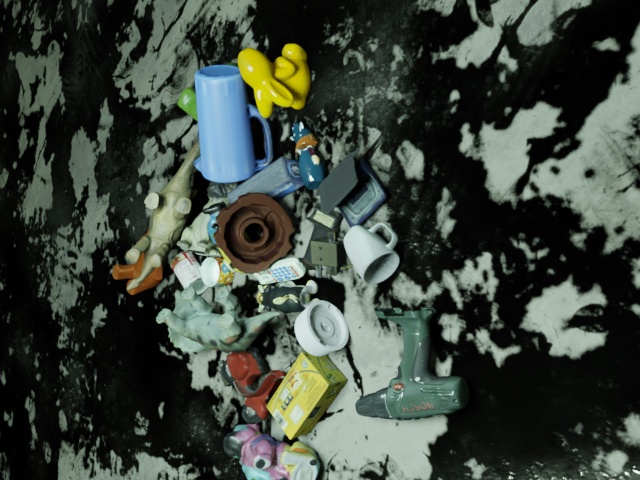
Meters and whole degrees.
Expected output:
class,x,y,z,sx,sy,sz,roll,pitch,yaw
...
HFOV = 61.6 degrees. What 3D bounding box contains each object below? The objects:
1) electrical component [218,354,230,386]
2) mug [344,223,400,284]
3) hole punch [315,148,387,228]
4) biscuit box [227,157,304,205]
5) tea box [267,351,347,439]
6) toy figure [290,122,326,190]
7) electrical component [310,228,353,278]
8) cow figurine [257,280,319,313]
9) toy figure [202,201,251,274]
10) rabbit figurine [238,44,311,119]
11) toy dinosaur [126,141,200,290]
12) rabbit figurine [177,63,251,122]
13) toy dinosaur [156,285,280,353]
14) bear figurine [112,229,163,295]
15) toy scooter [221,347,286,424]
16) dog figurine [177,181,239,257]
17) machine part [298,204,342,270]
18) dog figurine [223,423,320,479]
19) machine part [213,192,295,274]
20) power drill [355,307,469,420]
class,x,y,z,sx,sy,sz,roll,pitch,yaw
electrical component,-0.220,0.333,1.328,0.063,0.021,0.094,-40,65,32
mug,0.097,0.012,1.041,0.107,0.081,0.109,51,124,39
hole punch,0.064,-0.099,1.081,0.142,0.092,0.116,-48,29,30
biscuit box,-0.126,-0.118,1.244,0.203,0.059,0.063,-26,71,37
tea box,-0.030,0.325,1.140,0.098,0.068,0.169,47,115,30
toy figure,-0.026,-0.185,1.167,0.064,0.057,0.154,-24,68,30
electrical component,0.023,0.027,1.109,0.078,0.045,0.102,0,106,32
cow figurine,-0.088,0.129,1.178,0.167,0.098,0.068,-6,90,39
toy figure,-0.205,-0.002,1.252,0.089,0.082,0.180,-2,117,45
rabbit figurine,-0.110,-0.348,1.168,0.122,0.173,0.162,-15,74,35
toy dinosaur,-0.374,-0.082,1.360,0.105,0.198,0.471,28,93,-8
rabbit figurine,-0.241,-0.353,1.318,0.159,0.121,0.170,42,99,29
toy dinosaur,-0.228,0.203,1.247,0.405,0.192,0.131,7,56,34
bear figurine,-0.476,0.038,1.487,0.120,0.132,0.195,36,117,29
toy scooter,-0.145,0.313,1.232,0.135,0.075,0.184,-44,54,14
dog figurine,-0.277,-0.061,1.356,0.172,0.121,0.190,-3,72,36
machine part,-0.002,-0.003,1.152,0.084,0.039,0.138,23,101,30
dog figurine,-0.112,0.469,1.188,0.219,0.191,0.108,-154,68,-73
machine part,-0.147,-0.018,1.188,0.056,0.179,0.179,-136,60,-70
power drill,0.150,0.227,0.988,0.232,0.086,0.207,-10,78,37
